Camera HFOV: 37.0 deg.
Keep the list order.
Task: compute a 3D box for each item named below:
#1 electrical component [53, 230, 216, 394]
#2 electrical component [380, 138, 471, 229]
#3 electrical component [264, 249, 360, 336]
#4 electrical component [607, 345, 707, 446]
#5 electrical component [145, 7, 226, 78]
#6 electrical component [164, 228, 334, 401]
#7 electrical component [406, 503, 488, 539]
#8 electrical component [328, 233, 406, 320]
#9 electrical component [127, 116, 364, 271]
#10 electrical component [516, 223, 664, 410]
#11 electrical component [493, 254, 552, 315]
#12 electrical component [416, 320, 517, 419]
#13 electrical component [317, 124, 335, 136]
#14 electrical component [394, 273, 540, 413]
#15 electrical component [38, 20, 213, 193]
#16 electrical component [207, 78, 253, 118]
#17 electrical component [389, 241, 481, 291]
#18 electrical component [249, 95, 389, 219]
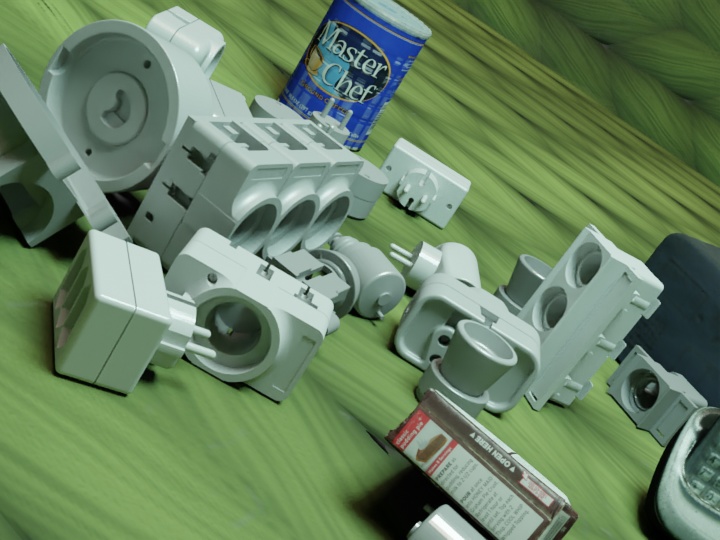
[{"bbox_3d":[-0.107,0.026,0.535,0.077,0.047,0.065,22,22,-27],"label":"electrical component"},{"bbox_3d":[0.056,-0.078,1.023,0.083,0.047,0.075,32,20,-1],"label":"electrical component"},{"bbox_3d":[-0.031,0.013,0.682,0.066,0.048,0.055,39,28,16],"label":"electrical component"},{"bbox_3d":[0.247,0.105,0.885,0.064,0.042,0.081,19,24,-36],"label":"electrical component"},{"bbox_3d":[-0.160,-0.194,0.962,0.059,0.053,0.095,31,20,-5],"label":"electrical component"},{"bbox_3d":[-0.066,0.025,0.593,0.089,0.050,0.055,30,19,-5],"label":"electrical component"},{"bbox_3d":[0.051,0.145,0.502,0.078,0.040,0.040,40,21,19],"label":"electrical component"},{"bbox_3d":[0.000,0.000,0.765,0.040,0.040,0.078,13,27,-42],"label":"electrical component"},{"bbox_3d":[-0.067,-0.045,0.699,0.062,0.089,0.150,39,21,17],"label":"electrical component"},{"bbox_3d":[0.161,0.038,0.795,0.063,0.121,0.078,24,21,-28],"label":"electrical component"},{"bbox_3d":[0.138,0.021,0.898,0.045,0.055,0.045,28,20,-11],"label":"electrical component"},{"bbox_3d":[0.067,0.066,0.688,0.045,0.055,0.045,28,20,-11],"label":"electrical component"},{"bbox_3d":[-0.045,-0.080,0.834,0.047,0.076,0.066,40,21,20],"label":"electrical component"},{"bbox_3d":[0.076,0.048,0.746,0.095,0.053,0.059,32,20,-1],"label":"electrical component"},{"bbox_3d":[-0.146,-0.102,0.697,0.108,0.108,0.060,39,15,18],"label":"electrical component"},{"bbox_3d":[-0.117,-0.098,0.788,0.061,0.061,0.096,21,23,-28],"label":"electrical component"},{"bbox_3d":[0.057,0.003,0.839,0.079,0.043,0.077,29,20,-9],"label":"electrical component"},{"bbox_3d":[-0.033,-0.112,0.928,0.138,0.073,0.052,35,20,6],"label":"electrical component"}]
